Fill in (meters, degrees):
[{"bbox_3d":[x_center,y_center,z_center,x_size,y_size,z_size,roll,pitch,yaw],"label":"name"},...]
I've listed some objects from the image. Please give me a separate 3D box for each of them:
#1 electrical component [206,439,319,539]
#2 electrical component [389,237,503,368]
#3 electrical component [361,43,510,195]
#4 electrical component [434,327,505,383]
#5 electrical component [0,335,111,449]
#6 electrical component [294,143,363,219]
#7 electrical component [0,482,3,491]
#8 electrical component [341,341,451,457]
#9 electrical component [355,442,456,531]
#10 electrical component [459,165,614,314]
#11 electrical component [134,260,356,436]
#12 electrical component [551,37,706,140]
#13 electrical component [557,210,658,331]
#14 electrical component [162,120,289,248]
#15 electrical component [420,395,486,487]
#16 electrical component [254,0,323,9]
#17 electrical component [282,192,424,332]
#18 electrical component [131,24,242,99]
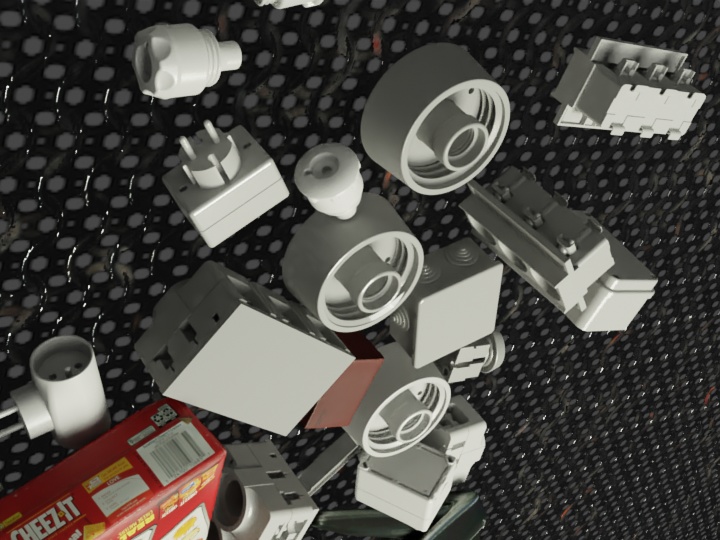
[{"bbox_3d":[-0.113,0.237,0.956,0.062,0.089,0.150,4,123,-44],"label":"electrical component"},{"bbox_3d":[0.073,0.027,0.949,0.100,0.048,0.099,-23,139,-23],"label":"electrical component"},{"bbox_3d":[0.062,-0.106,0.798,0.108,0.060,0.108,-24,139,-22],"label":"electrical component"},{"bbox_3d":[0.104,0.077,1.029,0.055,0.048,0.066,-5,130,-28],"label":"electrical component"},{"bbox_3d":[-0.220,0.094,0.758,0.079,0.044,0.077,-24,139,-22],"label":"electrical component"},{"bbox_3d":[-0.018,-0.060,0.788,0.048,0.048,0.062,-37,149,-6],"label":"electrical component"},{"bbox_3d":[-0.314,0.149,0.714,0.078,0.063,0.121,-47,143,6],"label":"electrical component"},{"bbox_3d":[0.035,0.126,1.002,0.108,0.060,0.108,-24,139,-22],"label":"electrical component"},{"bbox_3d":[0.038,0.205,1.062,0.061,0.096,0.061,-50,155,-43],"label":"electrical component"},{"bbox_3d":[0.149,-0.030,0.900,0.063,0.121,0.078,-41,143,-6],"label":"electrical component"},{"bbox_3d":[-0.088,0.061,0.829,0.089,0.061,0.150,-49,142,8],"label":"electrical component"},{"bbox_3d":[0.229,-0.147,0.904,0.121,0.063,0.078,-2,128,-40],"label":"electrical component"},{"bbox_3d":[0.206,-0.002,0.985,0.078,0.113,0.057,1,129,-42],"label":"electrical component"},{"bbox_3d":[-0.095,-0.067,0.709,0.066,0.047,0.076,-35,142,-8],"label":"electrical component"},{"bbox_3d":[0.091,0.179,1.112,0.056,0.050,0.089,-12,134,-33],"label":"electrical component"},{"bbox_3d":[-0.053,-0.177,0.642,0.062,0.048,0.048,-18,137,-18],"label":"electrical component"},{"bbox_3d":[0.000,0.000,0.848,0.108,0.060,0.108,-24,139,-22],"label":"electrical component"},{"bbox_3d":[-0.102,-0.127,0.648,0.062,0.043,0.043,-14,135,-34],"label":"electrical component"}]
